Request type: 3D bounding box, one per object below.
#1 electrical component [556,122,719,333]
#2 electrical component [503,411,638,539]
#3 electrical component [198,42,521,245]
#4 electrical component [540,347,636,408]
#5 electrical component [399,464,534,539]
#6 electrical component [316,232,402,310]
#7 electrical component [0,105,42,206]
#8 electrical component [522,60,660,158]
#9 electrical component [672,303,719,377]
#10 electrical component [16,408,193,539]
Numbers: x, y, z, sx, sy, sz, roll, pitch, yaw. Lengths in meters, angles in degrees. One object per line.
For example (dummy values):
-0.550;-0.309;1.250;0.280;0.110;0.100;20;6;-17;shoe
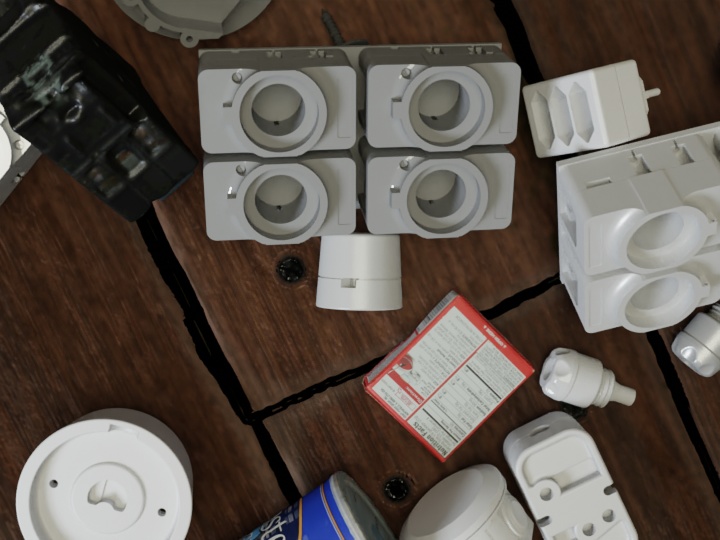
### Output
0.221;-0.031;0.662;0.186;0.060;0.105;-14;136;-1;electrical component
0.136;0.145;0.706;0.054;0.059;0.095;-26;97;1;electrical component
-0.002;-0.077;0.652;0.186;0.060;0.105;-3;114;-7;electrical component
0.152;0.075;0.712;0.061;0.035;0.035;19;95;-7;electrical component
0.070;0.169;0.697;0.080;0.080;0.051;-38;102;2;electrical component
0.000;0.000;0.687;0.055;0.055;0.047;1;93;-3;electrical component
-0.236;-0.072;0.667;0.050;0.055;0.089;39;94;-6;electrical component
0.156;-0.104;0.679;0.077;0.066;0.047;-18;98;-30;electrical component
0.237;0.039;0.711;0.035;0.035;0.061;41;91;-6;electrical component
-0.159;0.141;0.693;0.108;0.060;0.108;0;97;-2;electrical component
